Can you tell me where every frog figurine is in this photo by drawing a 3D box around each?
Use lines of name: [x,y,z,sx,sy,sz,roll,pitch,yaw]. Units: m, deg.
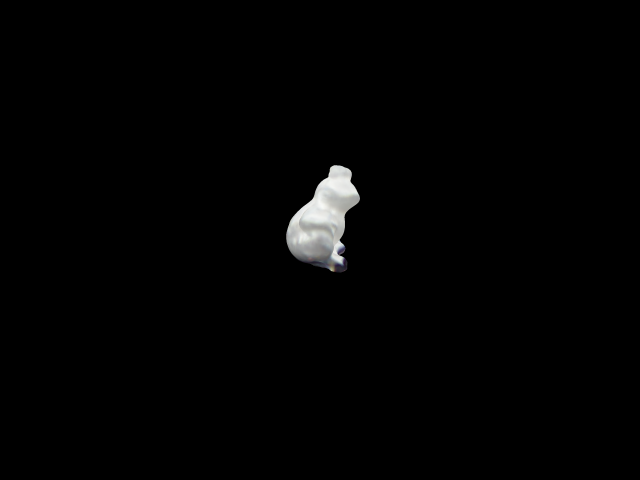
frog figurine: [0.003,-0.043,0.850,0.123,0.157,0.139,6,21,16]
